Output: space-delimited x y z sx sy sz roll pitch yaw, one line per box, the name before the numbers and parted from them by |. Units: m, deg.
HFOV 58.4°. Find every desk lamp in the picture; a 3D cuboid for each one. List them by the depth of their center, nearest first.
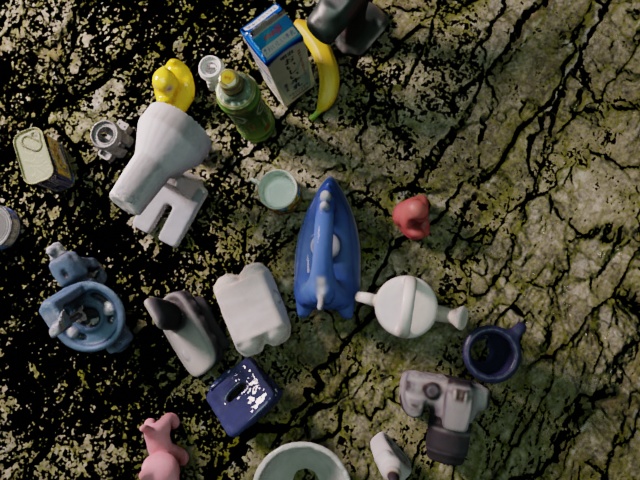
desk lamp | -0.261 -0.104 0.964 0.118 0.213 0.203 26 86 8

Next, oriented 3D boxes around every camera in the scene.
camera | 0.198 0.291 0.936 0.143 0.101 0.137 9 84 6

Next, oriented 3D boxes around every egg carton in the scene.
egg carton | -0.116 0.120 0.998 0.107 0.069 0.150 -24 82 1

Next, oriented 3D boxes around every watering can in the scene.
watering can | 0.145 0.106 0.915 0.172 0.194 0.101 -11 82 3

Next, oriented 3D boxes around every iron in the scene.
iron | 0.009 0.003 0.966 0.118 0.141 0.258 0 83 5

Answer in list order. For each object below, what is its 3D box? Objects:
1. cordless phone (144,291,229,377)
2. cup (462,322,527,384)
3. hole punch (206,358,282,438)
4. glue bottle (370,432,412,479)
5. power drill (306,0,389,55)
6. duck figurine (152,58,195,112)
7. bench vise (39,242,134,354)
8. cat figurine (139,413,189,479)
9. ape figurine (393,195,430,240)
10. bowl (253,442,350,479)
cordless phone | -0.231 0.155 0.944 0.094 0.185 0.147 -36 81 0
cup | 0.285 0.176 0.946 0.118 0.095 0.091 -42 82 -1
hole punch | -0.134 0.265 0.970 0.109 0.091 0.101 -44 82 -2
glue bottle | 0.112 0.354 0.898 0.037 0.173 0.078 -41 81 -1
power drill | 0.071 -0.415 0.978 0.075 0.208 0.230 39 88 8
duck figurine | -0.277 -0.289 1.052 0.077 0.086 0.105 6 83 6
bench vise | -0.417 0.103 0.948 0.207 0.220 0.121 41 88 8
cat figurine | -0.270 0.363 0.956 0.067 0.118 0.128 -21 82 2
ape figurine | 0.164 -0.044 0.984 0.076 0.092 0.078 28 86 8
bowl | -0.026 0.414 0.952 0.167 0.075 0.167 -1 83 5
